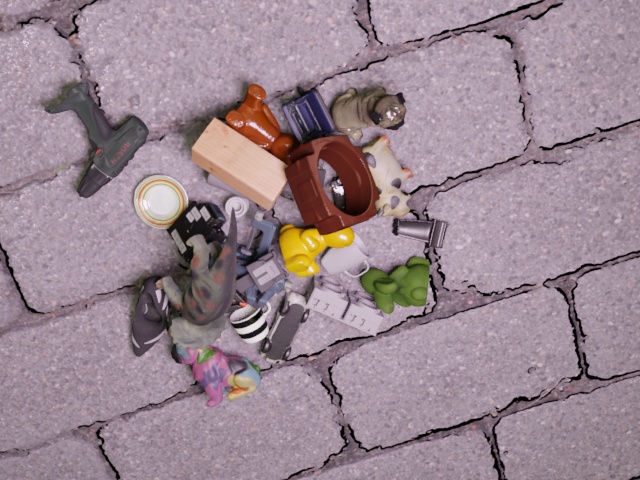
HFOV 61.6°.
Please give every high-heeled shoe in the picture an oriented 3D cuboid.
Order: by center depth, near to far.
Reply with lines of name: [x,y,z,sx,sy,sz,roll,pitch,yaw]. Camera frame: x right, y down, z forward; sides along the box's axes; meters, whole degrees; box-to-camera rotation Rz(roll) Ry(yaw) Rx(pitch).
high-heeled shoe: [-0.424,0.198,1.314,0.086,0.145,0.248,17,101,-5]

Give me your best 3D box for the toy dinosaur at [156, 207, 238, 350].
toy dinosaur: [-0.244,0.113,1.174,0.192,0.131,0.404,58,139,14]

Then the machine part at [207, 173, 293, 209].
machine part: [-0.177,-0.138,1.274,0.243,0.079,0.079,22,102,-6]

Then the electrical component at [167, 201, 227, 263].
electrical component: [-0.286,-0.024,1.280,0.134,0.058,0.115,-42,61,13]

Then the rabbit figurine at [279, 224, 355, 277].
rabbit figurine: [-0.003,-0.004,1.276,0.173,0.121,0.162,-19,62,16]

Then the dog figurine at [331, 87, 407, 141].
dog figurine: [0.095,-0.282,1.191,0.172,0.191,0.121,-21,103,5]

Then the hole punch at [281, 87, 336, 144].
hole punch: [-0.035,-0.273,1.223,0.092,0.116,0.142,-33,104,-7]

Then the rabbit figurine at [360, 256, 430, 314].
rabbit figurine: [0.180,0.119,1.324,0.170,0.159,0.121,5,114,12]

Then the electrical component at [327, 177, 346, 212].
electrical component: [0.058,-0.104,1.306,0.078,0.045,0.102,-6,104,1]

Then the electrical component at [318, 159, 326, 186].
electrical component: [-0.019,-0.154,1.304,0.063,0.021,0.094,11,103,-4]

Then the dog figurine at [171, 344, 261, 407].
dog figurine: [-0.267,0.300,1.365,0.192,0.108,0.219,-20,101,4]

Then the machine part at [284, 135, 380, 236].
machine part: [0.029,-0.121,1.182,0.087,0.201,0.201,-22,90,43]

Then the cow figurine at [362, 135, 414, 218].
cow figurine: [0.153,-0.137,1.282,0.127,0.085,0.194,-36,104,1]

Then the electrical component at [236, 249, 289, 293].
electrical component: [-0.139,0.079,1.223,0.119,0.048,0.074,-27,97,-6]

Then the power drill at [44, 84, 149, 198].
power drill: [-0.531,-0.237,1.240,0.232,0.086,0.207,-37,98,5]

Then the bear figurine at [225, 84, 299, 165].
bear figurine: [-0.112,-0.238,1.229,0.196,0.132,0.120,38,76,-4]

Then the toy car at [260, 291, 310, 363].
toy car: [-0.089,0.227,1.378,0.073,0.056,0.201,23,103,-13]

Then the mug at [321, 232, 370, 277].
mug: [0.064,0.046,1.330,0.107,0.081,0.109,-34,104,18]

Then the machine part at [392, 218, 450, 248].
machine part: [0.248,-0.022,1.337,0.139,0.039,0.084,12,108,-6]

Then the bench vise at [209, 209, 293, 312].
bench vise: [-0.155,0.045,1.295,0.224,0.129,0.240,21,113,1]
